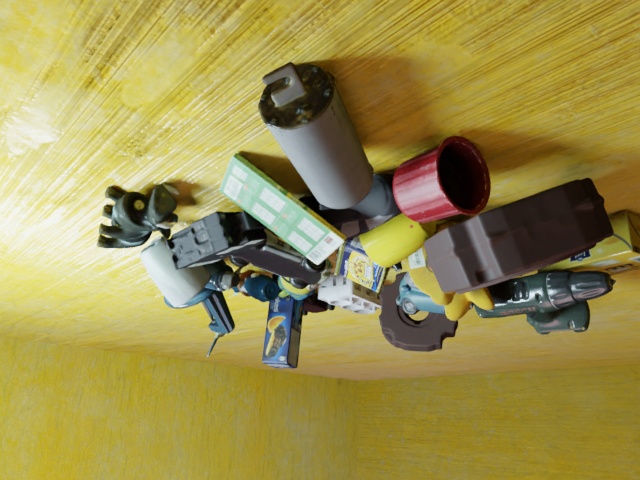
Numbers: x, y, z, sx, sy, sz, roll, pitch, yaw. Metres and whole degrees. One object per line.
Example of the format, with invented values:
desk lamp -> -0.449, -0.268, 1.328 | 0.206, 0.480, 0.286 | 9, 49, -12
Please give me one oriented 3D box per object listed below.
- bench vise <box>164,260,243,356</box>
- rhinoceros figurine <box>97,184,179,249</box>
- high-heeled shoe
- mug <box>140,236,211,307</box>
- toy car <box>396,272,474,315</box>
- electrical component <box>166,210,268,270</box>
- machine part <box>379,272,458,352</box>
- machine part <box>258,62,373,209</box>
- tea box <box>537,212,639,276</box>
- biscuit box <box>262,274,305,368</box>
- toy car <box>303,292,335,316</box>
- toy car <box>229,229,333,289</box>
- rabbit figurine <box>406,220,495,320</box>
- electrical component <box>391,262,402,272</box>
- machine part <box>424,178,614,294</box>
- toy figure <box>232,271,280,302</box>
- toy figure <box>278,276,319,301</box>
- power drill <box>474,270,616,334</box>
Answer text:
bench vise -> -0.217, 0.101, 1.043 | 0.224, 0.129, 0.240 | 0, 126, 27
rhinoceros figurine -> -0.275, -0.031, 0.816 | 0.112, 0.073, 0.190 | 15, 157, -28
high-heeled shoe -> 0.047, -0.037, 0.785 | 0.145, 0.086, 0.248 | -11, 172, -14
mug -> -0.249, 0.045, 0.902 | 0.107, 0.081, 0.110 | 54, 163, -20
toy car -> 0.218, 0.081, 1.016 | 0.162, 0.102, 0.109 | 5, -148, 45
electrical component -> -0.147, -0.006, 0.819 | 0.134, 0.058, 0.115 | -23, 177, 22
machine part -> 0.207, 0.148, 1.131 | 0.179, 0.179, 0.056 | -2, 157, 12
machine part -> 0.003, -0.101, 0.567 | 0.079, 0.079, 0.243 | -4, 155, 17
tea box -> 0.451, 0.017, 0.873 | 0.098, 0.068, 0.170 | 14, 159, -28
biscuit box -> -0.077, 0.173, 1.173 | 0.063, 0.202, 0.059 | -3, 156, 20
toy car -> -0.032, 0.148, 1.320 | 0.089, 0.053, 0.202 | -11, 161, 20
toy car -> -0.074, 0.028, 0.933 | 0.202, 0.056, 0.073 | 22, 138, -18
rabbit figurine -> 0.236, 0.045, 0.898 | 0.122, 0.162, 0.173 | -28, 164, 34
electrical component -> 0.141, 0.025, 0.965 | 0.078, 0.045, 0.102 | 1, 161, 7
machine part -> 0.252, 0.001, 0.704 | 0.201, 0.087, 0.201 | -18, 173, -4
toy figure -> -0.148, 0.100, 1.169 | 0.058, 0.064, 0.155 | 11, 178, -40
toy figure -> -0.045, 0.073, 1.073 | 0.089, 0.082, 0.180 | 5, 163, -13
power drill -> 0.401, 0.110, 0.926 | 0.232, 0.086, 0.207 | -13, 160, 37
